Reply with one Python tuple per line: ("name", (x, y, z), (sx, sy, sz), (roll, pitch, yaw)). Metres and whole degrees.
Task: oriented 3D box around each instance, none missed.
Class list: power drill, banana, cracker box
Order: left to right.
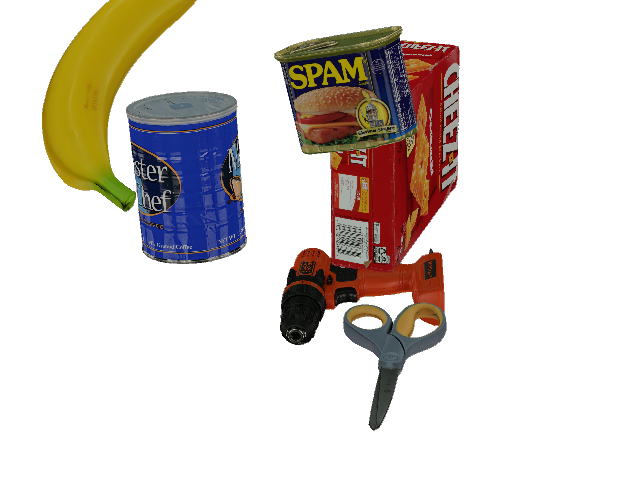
("banana", (-0.121, -0.099, 0.634), (0.069, 0.197, 0.037), (15, -34, -6))
("power drill", (0.049, 0.063, 1.233), (0.188, 0.057, 0.184), (0, 28, 6))
("cracker box", (0.078, -0.088, 1.043), (0.072, 0.164, 0.213), (9, 28, 21))

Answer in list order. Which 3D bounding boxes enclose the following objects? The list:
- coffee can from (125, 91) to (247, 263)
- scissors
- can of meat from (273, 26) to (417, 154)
("coffee can", (-0.125, -0.061, 1.011), (0.103, 0.140, 0.103), (-2, 21, 1))
("scissors", (0.041, 0.092, 0.853), (0.096, 0.016, 0.201), (9, 23, 24))
("can of meat", (0.022, -0.118, 0.849), (0.102, 0.084, 0.057), (-2, 21, 31))
